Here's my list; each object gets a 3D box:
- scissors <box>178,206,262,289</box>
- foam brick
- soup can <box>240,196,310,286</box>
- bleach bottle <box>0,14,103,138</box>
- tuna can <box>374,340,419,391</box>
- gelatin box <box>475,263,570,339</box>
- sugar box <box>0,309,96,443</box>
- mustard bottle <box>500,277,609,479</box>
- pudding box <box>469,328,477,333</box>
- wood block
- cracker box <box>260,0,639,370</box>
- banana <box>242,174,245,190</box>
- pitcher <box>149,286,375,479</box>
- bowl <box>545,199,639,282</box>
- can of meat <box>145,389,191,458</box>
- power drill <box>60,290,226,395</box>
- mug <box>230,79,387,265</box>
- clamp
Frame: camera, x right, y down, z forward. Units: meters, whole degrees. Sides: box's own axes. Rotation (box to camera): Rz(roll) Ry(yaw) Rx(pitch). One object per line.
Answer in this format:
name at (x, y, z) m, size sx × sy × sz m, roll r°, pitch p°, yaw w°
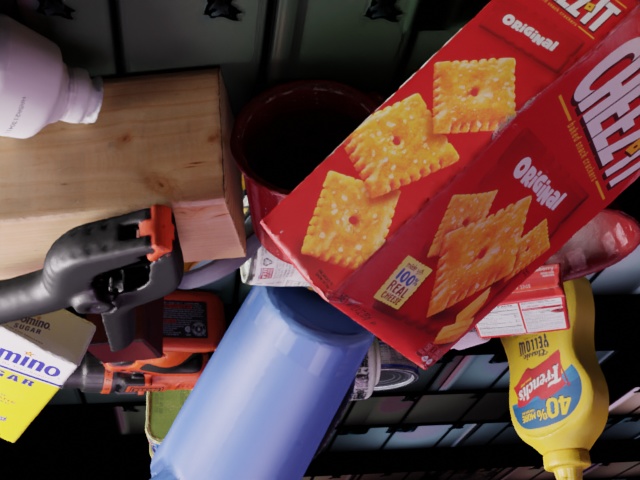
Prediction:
scissors at (-0.019, -0.016, 0.702) m, size 0.202 × 0.096 × 0.016 m, roll -19°, pitch 115°, yaw 13°
foam brick at (-0.160, 0.056, 0.875) m, size 0.051 × 0.078 × 0.053 m, roll -6°, pitch 156°, yaw 9°
soup can at (-0.005, 0.001, 0.786) m, size 0.102 × 0.068 × 0.069 m, roll 2°, pitch 156°, yaw -12°
bleach bottle at (-0.239, -0.089, 0.546) m, size 0.250 × 0.068 × 0.103 m, roll 7°, pitch 154°, yaw -29°
tuna can at (0.064, 0.137, 1.156) m, size 0.086 × 0.034 × 0.086 m, roll -3°, pitch 157°, yaw -2°
gelatin box at (0.154, 0.048, 0.829) m, size 0.073 × 0.030 × 0.089 m, roll -8°, pitch 156°, yaw 13°
sugar box at (-0.254, 0.099, 0.856) m, size 0.093 × 0.048 × 0.176 m, roll 29°, pitch 142°, yaw -13°
mustard bottle at (0.214, 0.132, 0.970) m, size 0.058 × 0.191 × 0.096 m, roll 16°, pitch 150°, yaw -39°
pudding box at (0.090, 0.060, 0.975) m, size 0.090 × 0.039 × 0.113 m, roll -11°, pitch 155°, yaw 19°
wood block at (-0.154, -0.036, 0.648) m, size 0.206 × 0.090 × 0.091 m, roll -6°, pitch 157°, yaw 2°
cracker box at (0.093, -0.034, 0.591) m, size 0.214 × 0.072 × 0.164 m, roll -43°, pitch 150°, yaw 4°
banana at (-0.119, -0.023, 0.758) m, size 0.069 × 0.037 × 0.198 m, roll -15°, pitch 173°, yaw -46°
pitcher at (-0.039, 0.138, 0.935) m, size 0.145 × 0.149 × 0.243 m, roll 26°, pitch 119°, yaw -4°
bowl at (0.152, -0.015, 0.790) m, size 0.162 × 0.055 × 0.162 m, roll -4°, pitch 157°, yaw -2°
can of meat at (-0.156, 0.181, 1.138) m, size 0.057 × 0.102 × 0.084 m, roll -1°, pitch 155°, yaw -4°
power drill at (-0.177, 0.101, 1.006) m, size 0.184 × 0.057 × 0.188 m, roll 1°, pitch 159°, yaw -22°
mug at (0.003, -0.044, 0.652) m, size 0.093 × 0.117 × 0.081 m, roll 32°, pitch 151°, yaw 23°
clamp at (-0.128, 0.029, 0.640) m, size 0.172 × 0.039 × 0.120 m, roll -24°, pitch 156°, yaw 38°
